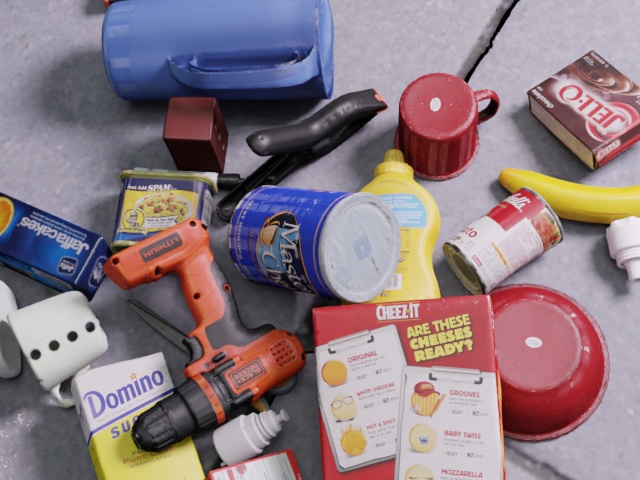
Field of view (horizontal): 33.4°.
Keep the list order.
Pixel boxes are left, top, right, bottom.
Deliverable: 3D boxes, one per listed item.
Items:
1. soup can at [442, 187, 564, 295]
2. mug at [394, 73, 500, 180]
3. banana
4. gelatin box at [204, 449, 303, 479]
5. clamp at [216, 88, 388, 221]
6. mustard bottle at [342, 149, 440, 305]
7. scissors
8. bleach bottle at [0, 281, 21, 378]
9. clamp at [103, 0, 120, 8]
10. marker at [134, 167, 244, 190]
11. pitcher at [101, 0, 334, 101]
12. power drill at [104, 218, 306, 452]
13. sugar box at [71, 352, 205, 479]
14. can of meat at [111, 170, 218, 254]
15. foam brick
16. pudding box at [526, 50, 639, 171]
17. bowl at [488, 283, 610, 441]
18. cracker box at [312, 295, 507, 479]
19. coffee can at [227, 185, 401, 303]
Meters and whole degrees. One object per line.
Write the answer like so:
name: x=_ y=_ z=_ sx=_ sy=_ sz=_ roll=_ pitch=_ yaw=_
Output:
soup can: x=0.182 y=0.003 z=1.067 sx=0.102 sy=0.068 sz=0.068 roll=-35 pitch=69 yaw=-9
mug: x=0.134 y=-0.125 z=1.118 sx=0.117 sy=0.081 sz=0.093 roll=-20 pitch=67 yaw=-3
banana: x=0.285 y=-0.046 z=1.098 sx=0.198 sy=0.037 sz=0.069 roll=-1 pitch=44 yaw=3
gelatin box: x=-0.056 y=0.242 z=0.993 sx=0.089 sy=0.030 sz=0.073 roll=-11 pitch=64 yaw=-26
clamp: x=-0.017 y=-0.098 z=1.113 sx=0.209 sy=0.165 sz=0.036 roll=-31 pitch=80 yaw=-33
mustard bottle: x=0.074 y=-0.004 z=1.084 sx=0.096 sy=0.058 sz=0.191 roll=-5 pitch=66 yaw=18
scissors: x=-0.102 y=0.108 z=1.077 sx=0.096 sy=0.016 sz=0.202 roll=-36 pitch=69 yaw=-12
bleach bottle: x=-0.436 y=0.112 z=1.083 sx=0.251 sy=0.068 sz=0.102 roll=-12 pitch=66 yaw=3
clamp: x=-0.197 y=-0.342 z=1.262 sx=0.171 sy=0.039 sz=0.120 roll=-36 pitch=67 yaw=-10
marker: x=-0.141 y=-0.066 z=1.152 sx=0.121 sy=0.020 sz=0.020 roll=4 pitch=68 yaw=7
pitcher: x=-0.107 y=-0.207 z=1.146 sx=0.243 sy=0.149 sz=0.145 roll=-3 pitch=78 yaw=8
power drill: x=-0.130 y=0.088 z=1.020 sx=0.184 sy=0.057 sz=0.188 roll=-28 pitch=83 yaw=-23
sugar box: x=-0.169 y=0.201 z=1.016 sx=0.093 sy=0.048 sz=0.176 roll=-14 pitch=68 yaw=-23
can of meat: x=-0.164 y=-0.023 z=1.116 sx=0.102 sy=0.057 sz=0.084 roll=3 pitch=69 yaw=7
foam brick: x=-0.131 y=-0.112 z=1.139 sx=0.051 sy=0.078 sz=0.053 roll=2 pitch=67 yaw=8
pudding box: x=0.287 y=-0.137 z=1.119 sx=0.090 sy=0.039 sz=0.114 roll=-32 pitch=52 yaw=-9
bowl: x=0.202 y=0.108 z=1.028 sx=0.162 sy=0.055 sz=0.162 roll=-2 pitch=67 yaw=4
cracker box: x=0.084 y=0.164 z=0.974 sx=0.164 sy=0.072 sz=0.214 roll=-5 pitch=82 yaw=10
coffee can: x=-0.007 y=0.001 z=1.033 sx=0.141 sy=0.102 sz=0.102 roll=8 pitch=63 yaw=47
